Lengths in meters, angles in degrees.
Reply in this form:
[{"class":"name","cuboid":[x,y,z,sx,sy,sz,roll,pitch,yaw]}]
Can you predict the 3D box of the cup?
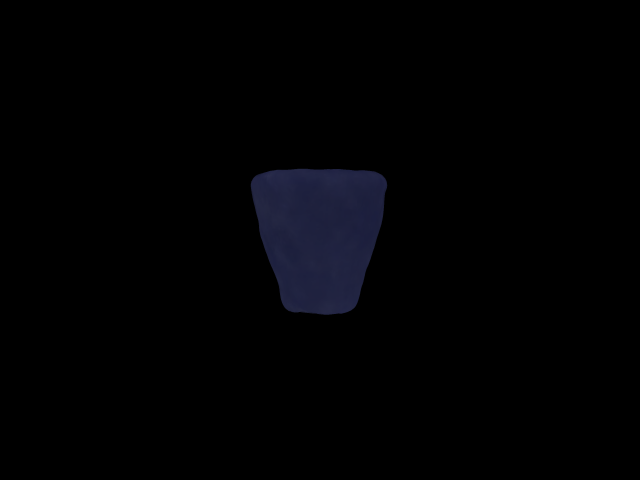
[{"class":"cup","cuboid":[0.004,0.001,0.400,0.091,0.095,0.118,1,2,20]}]
